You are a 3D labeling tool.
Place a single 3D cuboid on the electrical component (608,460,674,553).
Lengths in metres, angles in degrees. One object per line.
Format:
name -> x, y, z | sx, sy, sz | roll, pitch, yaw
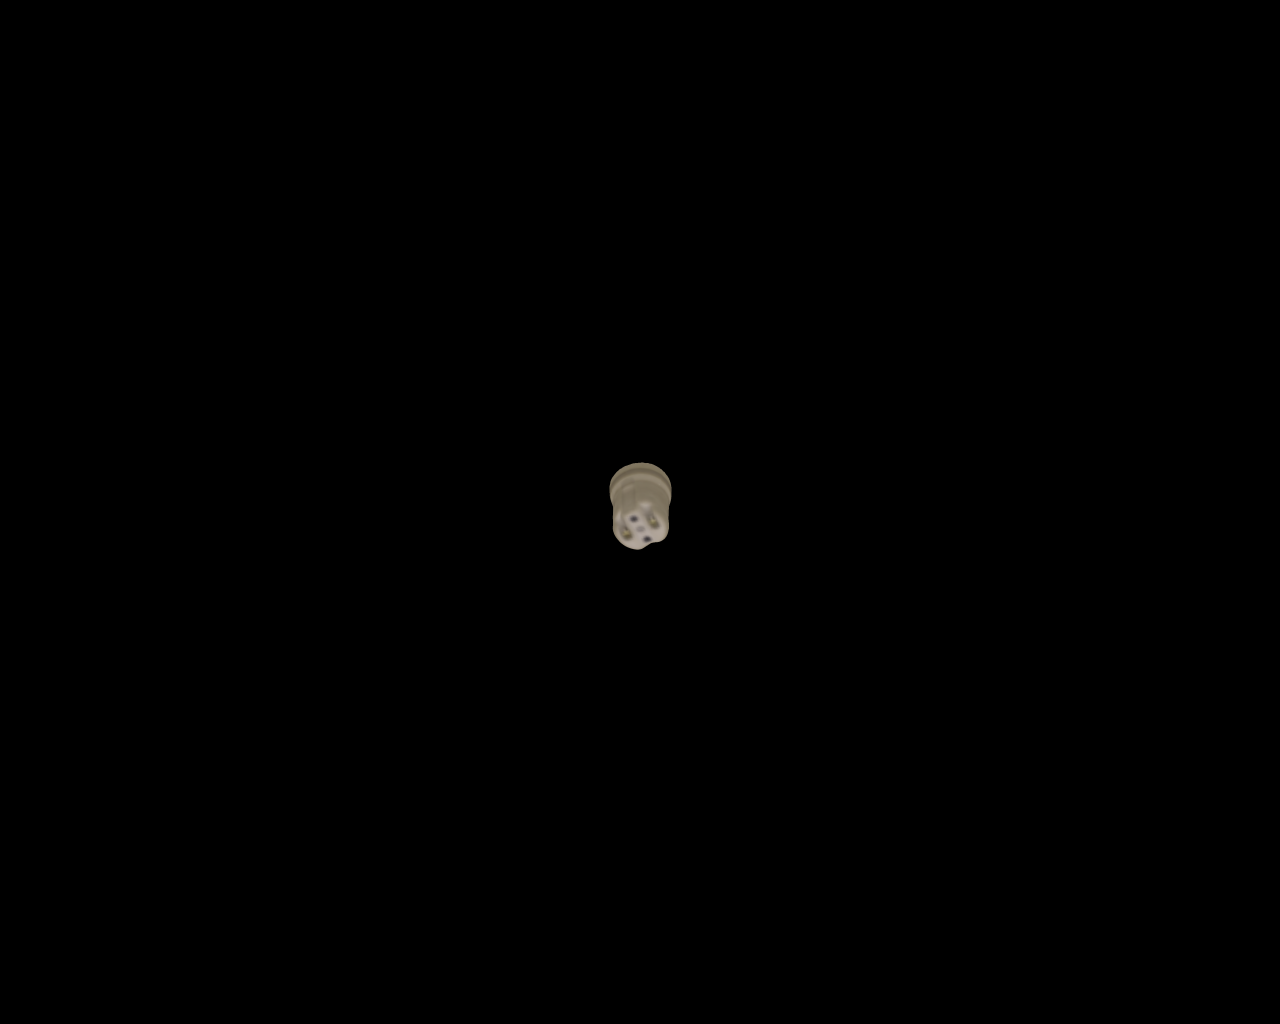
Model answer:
electrical component -> 0.001, -0.003, 0.650 | 0.040, 0.040, 0.046 | 0, 37, 0
